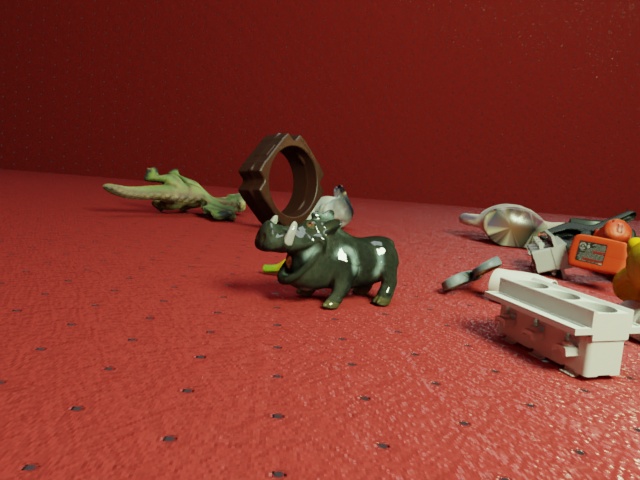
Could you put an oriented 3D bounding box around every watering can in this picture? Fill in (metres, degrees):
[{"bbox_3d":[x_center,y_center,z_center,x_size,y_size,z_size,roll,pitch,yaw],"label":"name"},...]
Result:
[{"bbox_3d":[0.548,-0.039,1.361,0.348,0.103,0.226,6,9,12],"label":"watering can"}]

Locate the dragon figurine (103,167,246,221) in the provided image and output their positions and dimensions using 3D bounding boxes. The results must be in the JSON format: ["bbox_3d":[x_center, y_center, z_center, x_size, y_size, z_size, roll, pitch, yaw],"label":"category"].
[{"bbox_3d":[-0.330,-0.104,1.339,0.243,0.121,0.412,16,13,20],"label":"dragon figurine"}]

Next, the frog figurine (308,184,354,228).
[{"bbox_3d":[0.004,-0.069,1.366,0.160,0.121,0.139,-32,21,-4],"label":"frog figurine"}]
